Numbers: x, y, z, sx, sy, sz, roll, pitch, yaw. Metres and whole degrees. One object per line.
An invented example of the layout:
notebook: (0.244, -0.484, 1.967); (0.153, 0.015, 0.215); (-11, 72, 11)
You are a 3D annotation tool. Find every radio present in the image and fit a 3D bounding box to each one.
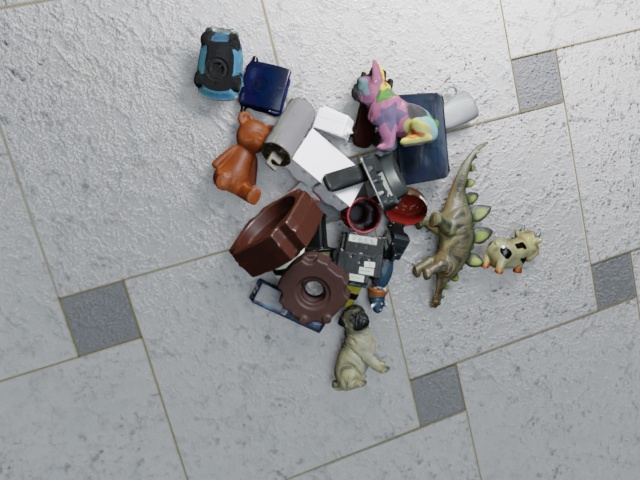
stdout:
radio: (0.261, -0.262, 1.390); (0.131, 0.073, 0.229); (-6, 100, 13)

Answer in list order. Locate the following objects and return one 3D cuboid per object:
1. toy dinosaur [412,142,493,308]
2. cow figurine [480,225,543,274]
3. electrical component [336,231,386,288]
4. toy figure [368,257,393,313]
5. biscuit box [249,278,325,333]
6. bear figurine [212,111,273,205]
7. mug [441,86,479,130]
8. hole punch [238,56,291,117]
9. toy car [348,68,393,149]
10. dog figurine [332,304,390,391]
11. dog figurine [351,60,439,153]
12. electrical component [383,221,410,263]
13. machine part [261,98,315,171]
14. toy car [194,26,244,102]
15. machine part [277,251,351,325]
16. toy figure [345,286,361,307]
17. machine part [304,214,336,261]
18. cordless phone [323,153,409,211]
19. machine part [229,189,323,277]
toy dinosaur: (0.363, -0.034, 1.456); (0.198, 0.105, 0.470); (1, 105, -23)
cow figurine: (0.545, 0.026, 1.506); (0.195, 0.086, 0.127); (-1, 111, -36)
electrical component: (0.098, 0.050, 1.337); (0.115, 0.058, 0.134); (11, 84, 5)
toy figure: (0.162, 0.118, 1.439); (0.064, 0.058, 0.154); (10, 99, -10)
biscuit box: (-0.077, 0.168, 1.377); (0.202, 0.063, 0.059); (27, 88, -17)
bear figurine: (-0.172, -0.199, 1.280); (0.120, 0.132, 0.195); (29, 94, -30)
mug: (0.349, -0.345, 1.426); (0.107, 0.081, 0.109); (-33, 106, 2)
hole punch: (-0.131, -0.365, 1.292); (0.116, 0.092, 0.142); (14, 96, -12)
toy car: (0.127, -0.336, 1.380); (0.089, 0.053, 0.202); (11, 97, -6)
dog figurine: (0.076, 0.285, 1.423); (0.172, 0.121, 0.190); (-29, 89, -14)
dog figurine: (0.179, -0.328, 1.302); (0.192, 0.108, 0.219); (-10, 97, 19)
electrical component: (0.197, 0.013, 1.395); (0.048, 0.119, 0.074); (12, 124, -16)
machine part: (-0.074, -0.259, 1.284); (0.079, 0.079, 0.243); (36, 55, -16)
toy car: (-0.231, -0.407, 1.249); (0.109, 0.103, 0.161); (4, 106, -5)
machine part: (-0.015, 0.118, 1.293); (0.179, 0.056, 0.179); (2, 109, 6)
toy figure: (0.088, 0.093, 1.404); (0.089, 0.082, 0.180); (38, 83, -14)
machine part: (-0.003, -0.004, 1.392); (0.084, 0.039, 0.138); (-7, 100, -6)
cordless phone: (0.108, -0.128, 1.310); (0.184, 0.089, 0.146); (-20, 84, -24)
machine part: (-0.101, -0.016, 1.262); (0.201, 0.201, 0.087); (-26, 114, 35)
